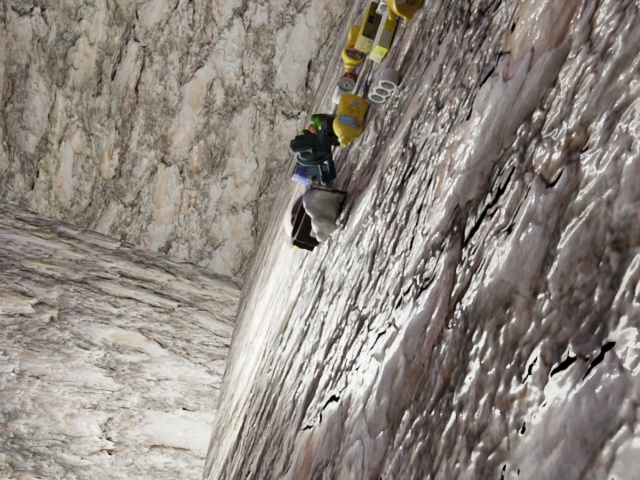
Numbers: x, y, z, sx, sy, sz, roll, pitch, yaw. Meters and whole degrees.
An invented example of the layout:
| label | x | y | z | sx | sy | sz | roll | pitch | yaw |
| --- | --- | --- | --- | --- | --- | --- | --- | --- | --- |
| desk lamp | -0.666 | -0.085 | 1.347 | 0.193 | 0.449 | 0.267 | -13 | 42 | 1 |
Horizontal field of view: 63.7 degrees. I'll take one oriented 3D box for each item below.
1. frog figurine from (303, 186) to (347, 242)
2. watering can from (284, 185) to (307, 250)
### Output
| label | x | y | z | sx | sy | sz | roll | pitch | yaw |
| --- | --- | --- | --- | --- | --- | --- | --- | --- | --- |
| frog figurine | 0.005 | -0.077 | 1.522 | 0.137 | 0.123 | 0.159 | 7 | -85 | -67 |
| watering can | -0.065 | -0.131 | 1.979 | 0.222 | 0.104 | 0.351 | 149 | 139 | -73 |
